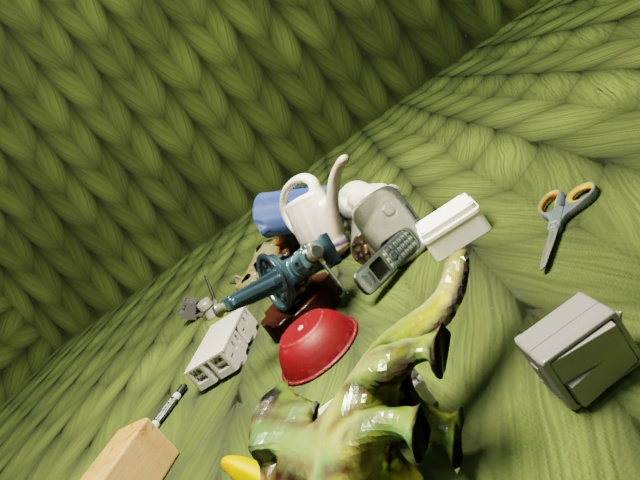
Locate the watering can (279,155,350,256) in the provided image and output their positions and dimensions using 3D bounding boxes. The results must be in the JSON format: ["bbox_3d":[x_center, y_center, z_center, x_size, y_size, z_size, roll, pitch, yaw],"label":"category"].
[{"bbox_3d":[0.004,-0.062,1.224,0.105,0.224,0.344,-25,1,-31],"label":"watering can"}]

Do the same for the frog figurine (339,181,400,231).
[{"bbox_3d":[0.120,-0.112,1.332,0.139,0.123,0.157,-24,-11,-41],"label":"frog figurine"}]

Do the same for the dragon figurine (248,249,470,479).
[{"bbox_3d":[0.021,0.168,0.523,0.241,0.120,0.420,-12,32,31],"label":"dragon figurine"}]
